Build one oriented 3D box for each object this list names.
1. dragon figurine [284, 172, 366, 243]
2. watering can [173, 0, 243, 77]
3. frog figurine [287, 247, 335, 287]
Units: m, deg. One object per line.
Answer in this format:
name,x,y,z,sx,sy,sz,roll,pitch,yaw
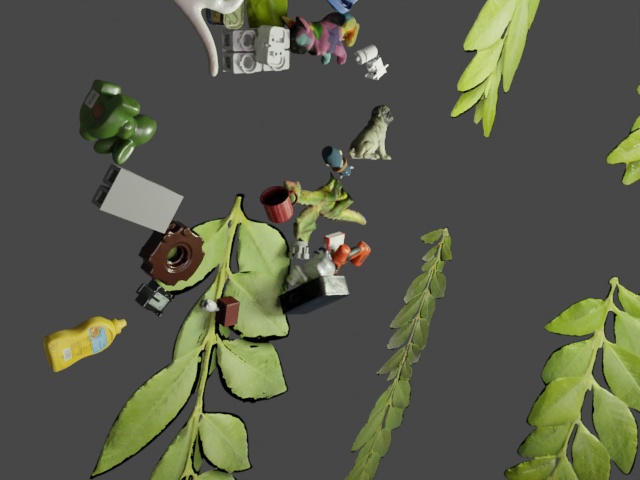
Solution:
dragon figurine,0.005,-0.089,1.762,0.243,0.124,0.403,-41,136,-1
watering can,-0.274,-0.556,1.128,0.224,0.105,0.345,13,99,-20
frog figurine,-0.029,0.114,1.773,0.162,0.137,0.121,-47,114,-22
